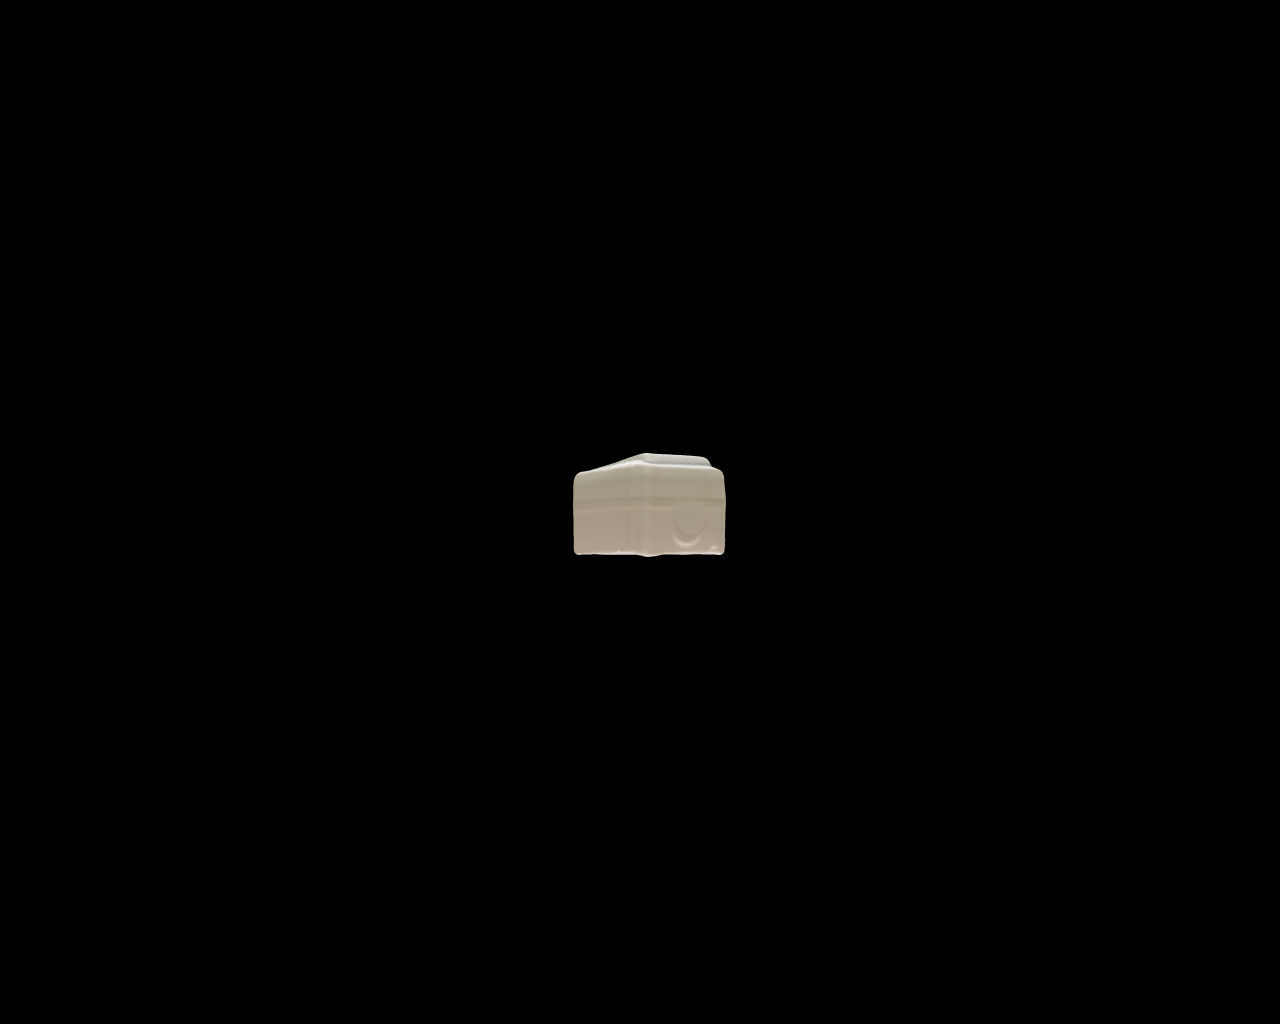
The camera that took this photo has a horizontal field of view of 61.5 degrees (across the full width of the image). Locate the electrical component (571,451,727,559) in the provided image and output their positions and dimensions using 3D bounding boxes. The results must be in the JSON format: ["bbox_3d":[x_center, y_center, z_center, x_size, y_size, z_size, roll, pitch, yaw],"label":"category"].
[{"bbox_3d":[0.001,-0.003,0.650,0.062,0.061,0.096,2,-3,-36],"label":"electrical component"}]
